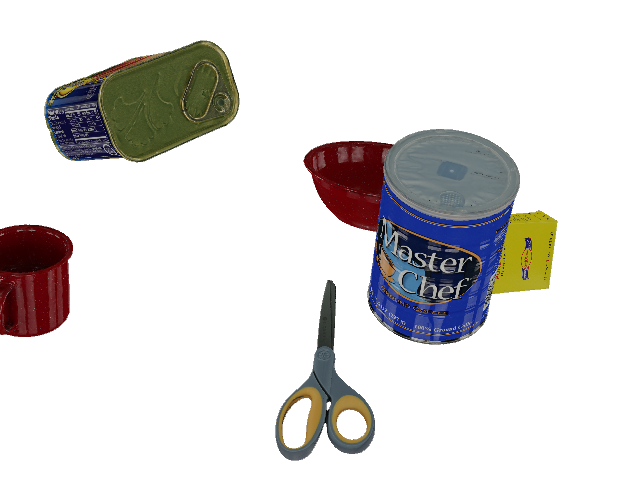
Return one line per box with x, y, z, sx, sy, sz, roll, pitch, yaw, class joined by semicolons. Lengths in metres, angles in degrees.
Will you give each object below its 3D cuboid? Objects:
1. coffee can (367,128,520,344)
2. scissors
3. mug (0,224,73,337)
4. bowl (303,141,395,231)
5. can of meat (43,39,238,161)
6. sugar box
0.094;-0.002;0.845;0.103;0.140;0.103;2;42;-2;coffee can
0.020;0.118;0.976;0.096;0.201;0.016;12;-41;16;scissors
-0.295;0.048;1.055;0.093;0.081;0.117;9;32;5;mug
0.061;-0.051;1.104;0.162;0.055;0.162;5;23;-3;bowl
-0.119;-0.090;0.702;0.101;0.057;0.084;-30;20;-36;can of meat
0.196;0.018;1.290;0.176;0.093;0.048;-6;21;-22;sugar box
